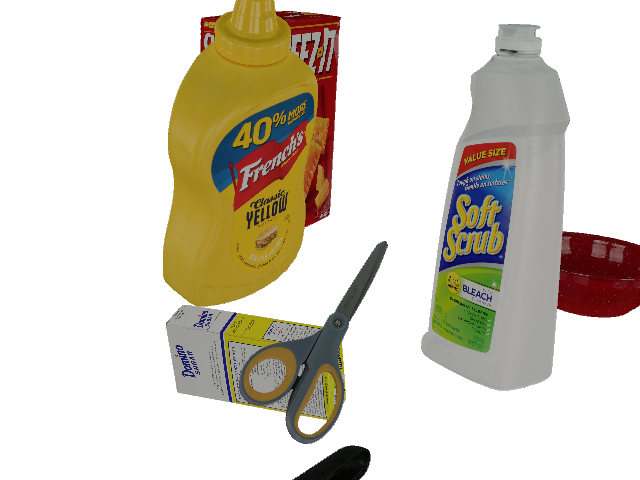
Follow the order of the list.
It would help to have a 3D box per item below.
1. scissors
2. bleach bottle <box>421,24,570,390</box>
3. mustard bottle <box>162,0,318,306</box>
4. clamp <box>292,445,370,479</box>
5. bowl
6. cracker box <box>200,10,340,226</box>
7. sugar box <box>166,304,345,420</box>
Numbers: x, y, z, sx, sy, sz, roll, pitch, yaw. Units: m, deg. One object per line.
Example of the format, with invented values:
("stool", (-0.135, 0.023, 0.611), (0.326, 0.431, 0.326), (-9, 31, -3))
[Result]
("scissors", (-0.007, 0.073, 0.900), (0.096, 0.201, 0.016), (16, -31, -3))
("bleach bottle", (0.127, -0.026, 0.760), (0.067, 0.251, 0.103), (-9, 19, -32))
("mustard bottle", (-0.044, -0.056, 0.613), (0.096, 0.192, 0.058), (-28, 51, -36))
("clamp", (-0.052, 0.187, 0.638), (0.210, 0.036, 0.164), (-4, 29, 1))
("bowl", (0.276, 0.038, 1.099), (0.162, 0.055, 0.162), (5, 17, -2))
("cracker box", (-0.047, -0.112, 1.046), (0.072, 0.214, 0.163), (12, 18, 26))
("sugar box", (-0.065, 0.123, 1.082), (0.176, 0.093, 0.048), (10, 34, 21))
